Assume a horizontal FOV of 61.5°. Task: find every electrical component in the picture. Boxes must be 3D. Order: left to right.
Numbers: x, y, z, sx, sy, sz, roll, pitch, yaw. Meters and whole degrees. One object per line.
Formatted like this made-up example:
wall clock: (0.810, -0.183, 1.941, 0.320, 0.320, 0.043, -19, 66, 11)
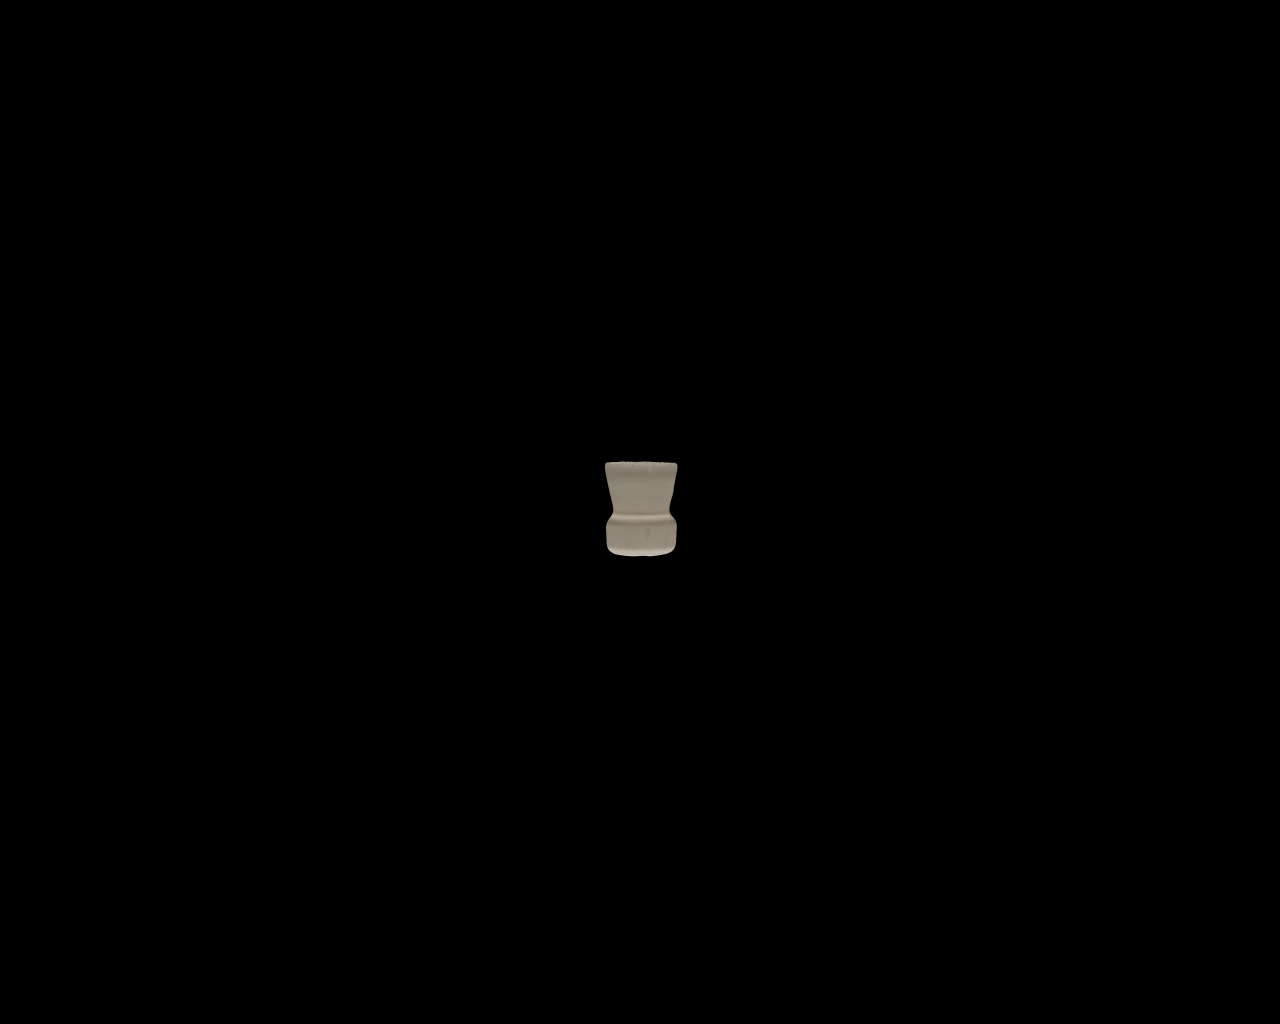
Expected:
electrical component: (0.001, -0.003, 0.650, 0.045, 0.055, 0.045, 0, 5, 0)
